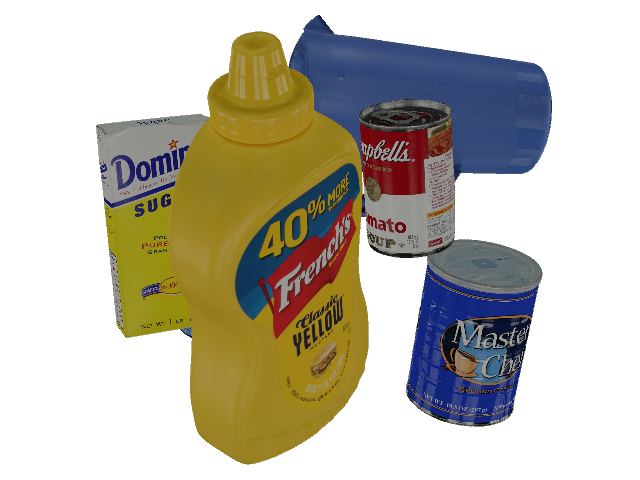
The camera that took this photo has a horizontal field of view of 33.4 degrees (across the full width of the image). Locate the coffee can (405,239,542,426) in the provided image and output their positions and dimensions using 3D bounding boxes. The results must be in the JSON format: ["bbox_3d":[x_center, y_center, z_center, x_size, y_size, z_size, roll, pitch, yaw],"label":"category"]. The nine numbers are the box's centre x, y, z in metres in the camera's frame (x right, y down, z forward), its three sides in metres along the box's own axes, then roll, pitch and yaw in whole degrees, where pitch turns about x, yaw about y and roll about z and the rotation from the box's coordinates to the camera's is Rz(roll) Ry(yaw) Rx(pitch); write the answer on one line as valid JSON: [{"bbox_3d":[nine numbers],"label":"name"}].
[{"bbox_3d":[0.138,0.083,0.975,0.103,0.140,0.103,6,23,-3],"label":"coffee can"}]

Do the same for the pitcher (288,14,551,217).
[{"bbox_3d":[0.088,-0.113,1.009,0.242,0.149,0.145,4,34,-10],"label":"pitcher"}]

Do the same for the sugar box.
[{"bbox_3d":[-0.132,-0.013,0.897,0.093,0.176,0.048,-9,18,-20],"label":"sugar box"}]

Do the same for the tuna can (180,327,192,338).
[{"bbox_3d":[-0.119,0.073,1.176,0.086,0.034,0.086,1,36,-1],"label":"tuna can"}]

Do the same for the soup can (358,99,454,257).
[{"bbox_3d":[0.065,-0.046,0.790,0.068,0.102,0.068,-4,24,2],"label":"soup can"}]

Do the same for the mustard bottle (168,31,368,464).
[{"bbox_3d":[-0.020,0.001,0.454,0.058,0.192,0.096,27,47,33],"label":"mustard bottle"}]
